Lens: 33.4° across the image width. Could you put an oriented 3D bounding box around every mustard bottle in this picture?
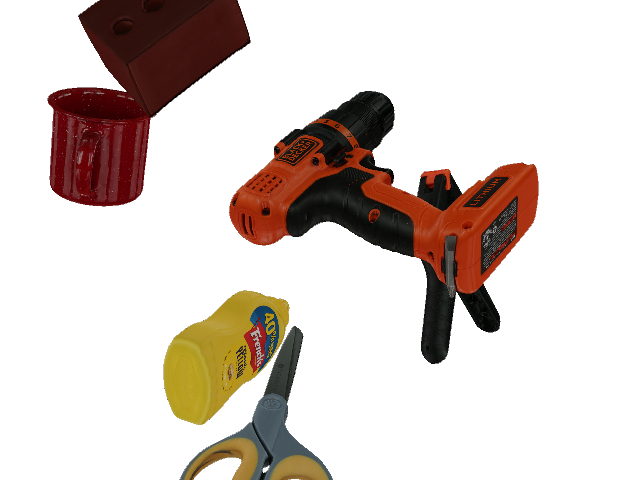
[{"bbox_3d":[-0.087,0.106,1.110,0.058,0.096,0.191,12,26,25],"label":"mustard bottle"}]

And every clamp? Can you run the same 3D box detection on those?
[{"bbox_3d":[0.113,0.025,0.964,0.039,0.171,0.120,-10,14,33],"label":"clamp"}]

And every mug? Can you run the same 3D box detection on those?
[{"bbox_3d":[-0.192,-0.076,0.919,0.093,0.081,0.117,7,23,-6],"label":"mug"}]

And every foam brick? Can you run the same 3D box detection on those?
[{"bbox_3d":[-0.089,-0.122,0.618,0.078,0.053,0.051,-40,-26,-10],"label":"foam brick"}]

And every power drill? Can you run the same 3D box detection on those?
[{"bbox_3d":[0.055,-0.040,0.762,0.188,0.057,0.184,17,45,31],"label":"power drill"}]

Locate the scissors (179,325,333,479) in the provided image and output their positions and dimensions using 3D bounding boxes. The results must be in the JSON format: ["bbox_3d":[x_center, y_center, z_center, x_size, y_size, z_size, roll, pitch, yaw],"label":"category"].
[{"bbox_3d":[-0.015,0.113,0.643,0.096,0.016,0.201,15,30,19],"label":"scissors"}]
